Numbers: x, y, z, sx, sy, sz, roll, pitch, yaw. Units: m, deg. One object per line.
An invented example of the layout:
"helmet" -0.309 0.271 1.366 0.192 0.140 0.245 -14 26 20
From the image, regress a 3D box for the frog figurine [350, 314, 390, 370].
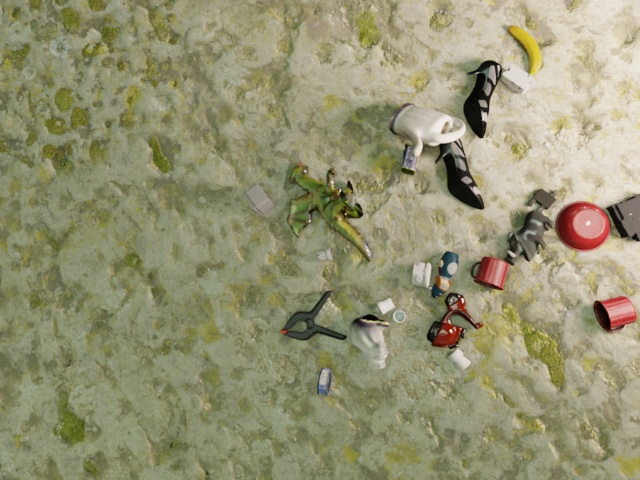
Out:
"frog figurine" 0.151 0.323 1.609 0.138 0.122 0.159 8 93 44

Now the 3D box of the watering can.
"watering can" 0.312 -0.347 1.614 0.226 0.352 0.102 26 128 31

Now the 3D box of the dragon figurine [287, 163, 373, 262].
"dragon figurine" 0.005 -0.087 1.721 0.241 0.122 0.414 -24 76 23
